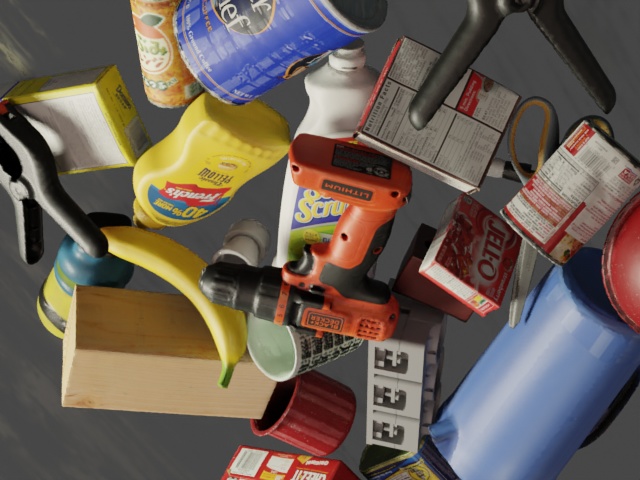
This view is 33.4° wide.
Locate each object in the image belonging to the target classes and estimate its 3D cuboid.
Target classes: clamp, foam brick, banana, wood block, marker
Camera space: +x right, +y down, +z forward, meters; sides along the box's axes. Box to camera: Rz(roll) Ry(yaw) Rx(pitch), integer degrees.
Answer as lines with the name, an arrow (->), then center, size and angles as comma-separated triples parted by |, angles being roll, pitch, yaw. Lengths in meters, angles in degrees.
clamp -> 0.137, -0.178, 0.801 | 0.164, 0.036, 0.210 | -12, 116, -2
foam brick -> 0.115, 0.030, 0.995 | 0.078, 0.053, 0.051 | 23, 132, 0
clamp -> -0.279, -0.048, 1.023 | 0.120, 0.039, 0.171 | -18, 104, 36
banana -> -0.130, 0.047, 1.026 | 0.198, 0.069, 0.037 | 49, 165, 5
wood block -> -0.151, 0.115, 1.084 | 0.205, 0.090, 0.091 | 7, 132, -18
marker -> 0.129, -0.069, 0.933 | 0.121, 0.020, 0.020 | 13, 130, 10

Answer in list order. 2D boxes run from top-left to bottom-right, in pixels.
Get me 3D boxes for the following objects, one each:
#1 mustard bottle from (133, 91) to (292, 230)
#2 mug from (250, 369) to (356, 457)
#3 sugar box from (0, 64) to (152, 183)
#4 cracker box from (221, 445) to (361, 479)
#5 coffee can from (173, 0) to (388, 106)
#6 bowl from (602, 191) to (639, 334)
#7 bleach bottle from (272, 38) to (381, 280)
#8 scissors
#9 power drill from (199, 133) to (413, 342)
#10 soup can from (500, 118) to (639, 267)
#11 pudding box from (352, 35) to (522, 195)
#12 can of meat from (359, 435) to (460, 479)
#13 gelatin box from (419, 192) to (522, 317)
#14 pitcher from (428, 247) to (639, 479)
mustard bottle -> -0.119, -0.063, 0.996 | 0.096, 0.058, 0.192 | 15, 143, -37
mug -> -0.020, 0.179, 1.145 | 0.081, 0.093, 0.117 | 29, 170, -23
sugar box -> -0.259, -0.110, 1.031 | 0.176, 0.048, 0.093 | -2, 126, 27
cracker box -> 0.008, 0.327, 1.217 | 0.164, 0.072, 0.213 | -3, 136, 43
coffee can -> -0.032, -0.182, 0.848 | 0.141, 0.102, 0.102 | -25, 115, 34
bowl -> 0.302, 0.027, 0.823 | 0.162, 0.055, 0.162 | 4, 113, 10
bleach bottle -> 0.010, -0.064, 0.954 | 0.102, 0.068, 0.251 | 10, 128, 10
scissors -> 0.202, -0.023, 0.902 | 0.096, 0.016, 0.202 | -4, 105, 10
power drill -> -0.006, 0.001, 0.929 | 0.184, 0.057, 0.188 | 11, 128, -4
soup can -> 0.203, -0.038, 0.852 | 0.068, 0.068, 0.102 | 38, 106, -11
pudding box -> 0.095, -0.101, 0.869 | 0.113, 0.039, 0.090 | 25, 87, -4
can of meat -> 0.105, 0.254, 1.175 | 0.102, 0.057, 0.084 | -31, 110, 36
gelatin box -> 0.137, 0.012, 0.947 | 0.073, 0.089, 0.030 | 35, 144, -9
pitcher -> 0.222, 0.125, 0.993 | 0.145, 0.149, 0.243 | 36, 129, 12
